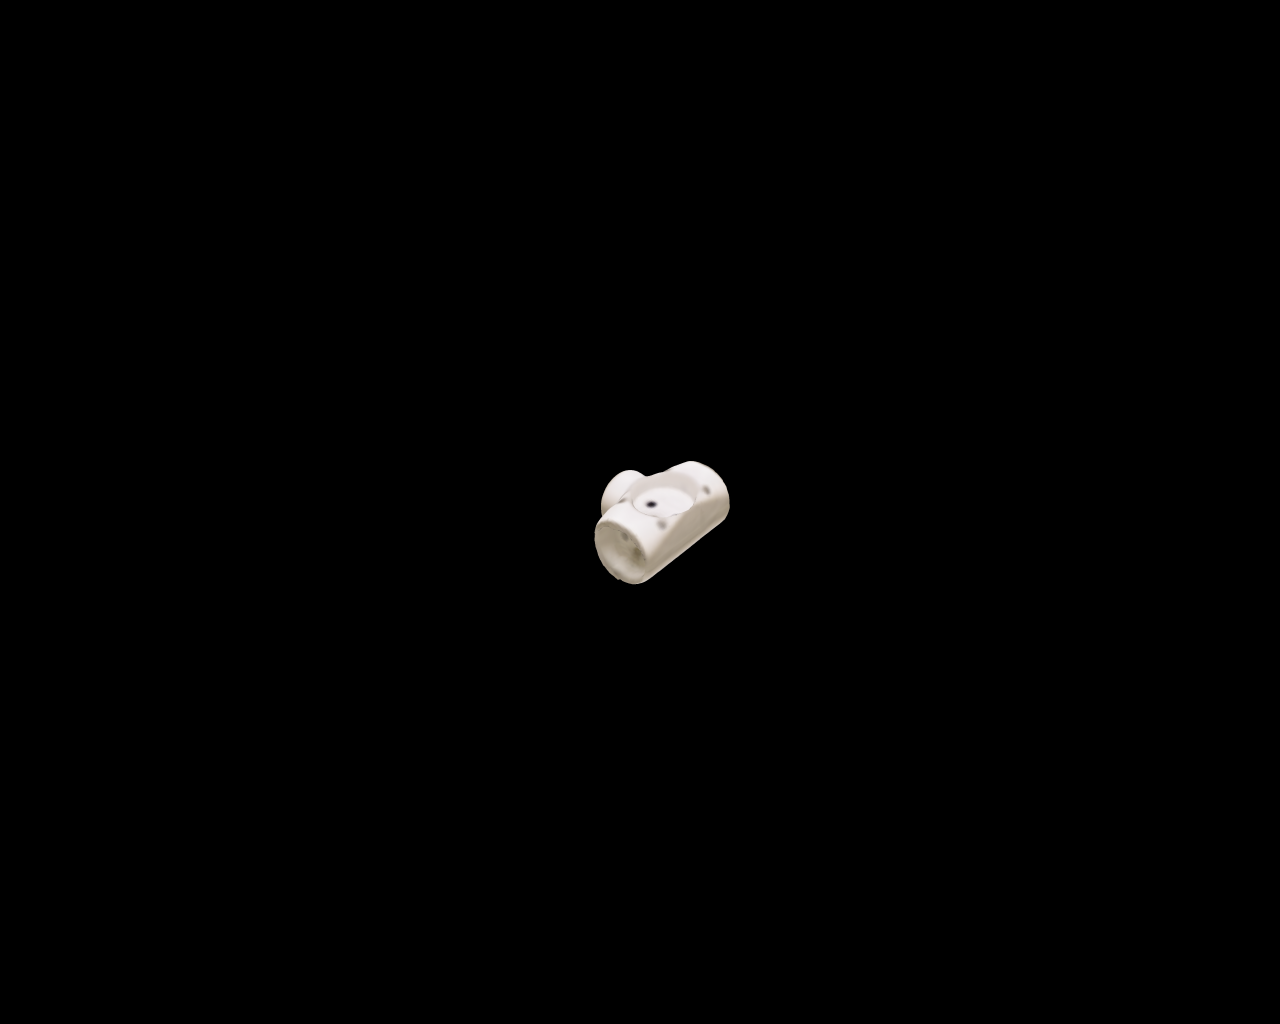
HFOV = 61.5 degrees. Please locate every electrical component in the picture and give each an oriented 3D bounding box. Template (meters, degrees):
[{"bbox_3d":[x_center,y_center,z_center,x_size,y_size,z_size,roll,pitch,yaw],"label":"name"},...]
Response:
[{"bbox_3d":[0.001,-0.003,0.650,0.079,0.044,0.077,31,49,31],"label":"electrical component"}]
